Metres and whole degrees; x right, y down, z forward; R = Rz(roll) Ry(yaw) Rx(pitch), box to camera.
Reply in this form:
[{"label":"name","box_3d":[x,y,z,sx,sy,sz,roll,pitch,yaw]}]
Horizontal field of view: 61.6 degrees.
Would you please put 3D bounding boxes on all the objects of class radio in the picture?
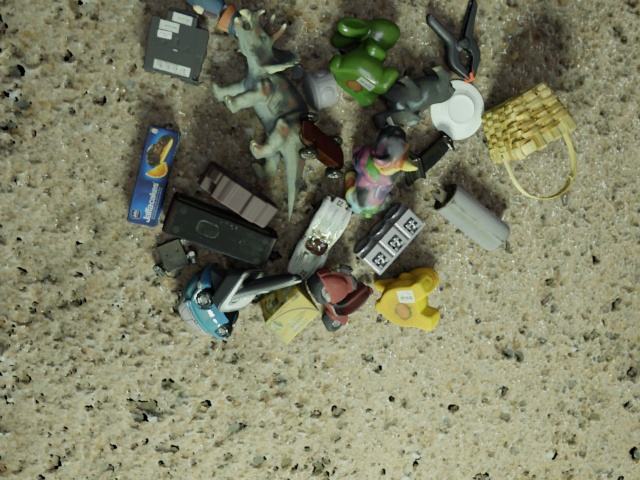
[{"label":"radio","box_3d":[-0.204,-0.021,1.102,0.229,0.131,0.073,20,96,-13]}]

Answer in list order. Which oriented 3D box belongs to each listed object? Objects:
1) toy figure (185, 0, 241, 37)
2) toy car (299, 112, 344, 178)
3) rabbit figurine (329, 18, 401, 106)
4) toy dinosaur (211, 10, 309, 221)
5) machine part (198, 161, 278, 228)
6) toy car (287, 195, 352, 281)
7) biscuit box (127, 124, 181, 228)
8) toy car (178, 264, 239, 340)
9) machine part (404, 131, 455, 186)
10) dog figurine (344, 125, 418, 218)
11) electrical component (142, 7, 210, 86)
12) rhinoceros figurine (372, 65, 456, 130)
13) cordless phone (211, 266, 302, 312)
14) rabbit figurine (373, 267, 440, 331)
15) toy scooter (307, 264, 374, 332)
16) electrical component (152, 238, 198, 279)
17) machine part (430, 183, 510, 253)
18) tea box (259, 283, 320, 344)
[{"label":"toy figure","box_3d":[-0.202,-0.459,1.071,0.154,0.058,0.064,35,97,-18]},{"label":"toy car","box_3d":[0.000,-0.189,1.093,0.053,0.202,0.089,-2,81,24]},{"label":"rabbit figurine","box_3d":[0.096,-0.393,1.125,0.159,0.121,0.170,29,75,-7]},{"label":"toy dinosaur","box_3d":[-0.085,-0.257,1.099,0.192,0.131,0.404,-31,111,-11]},{"label":"machine part","box_3d":[-0.165,-0.090,1.081,0.179,0.179,0.056,35,93,-14]},{"label":"toy car","box_3d":[-0.002,-0.004,1.171,0.073,0.056,0.201,27,103,-13]},{"label":"biscuit box","box_3d":[-0.339,-0.129,1.096,0.063,0.059,0.202,14,96,-13]},{"label":"toy car","box_3d":[-0.245,0.140,1.144,0.103,0.109,0.161,-16,113,13]},{"label":"machine part","box_3d":[0.239,-0.185,1.196,0.139,0.039,0.084,-40,135,-9]},{"label":"dog figurine","box_3d":[0.124,-0.134,1.102,0.108,0.219,0.191,12,96,-9]},{"label":"electrical component","box_3d":[-0.282,-0.386,1.067,0.115,0.058,0.134,14,96,-14]},{"label":"rhinoceros figurine","box_3d":[0.199,-0.305,1.166,0.190,0.073,0.112,-27,109,-5]},{"label":"cordless phone","box_3d":[-0.117,0.089,1.097,0.184,0.146,0.088,-11,83,14]},{"label":"rabbit figurine","box_3d":[0.205,0.121,1.201,0.162,0.173,0.121,-16,105,38]},{"label":"toy scooter","box_3d":[0.052,0.115,1.187,0.135,0.075,0.183,-29,132,-10]},{"label":"electrical component","box_3d":[-0.305,0.037,1.137,0.102,0.045,0.078,-17,103,-7]},{"label":"machine part","box_3d":[0.348,-0.051,1.228,0.243,0.079,0.079,34,92,-13]},{"label":"tea box","box_3d":[-0.068,0.140,1.133,0.098,0.170,0.068,-43,103,0]}]
